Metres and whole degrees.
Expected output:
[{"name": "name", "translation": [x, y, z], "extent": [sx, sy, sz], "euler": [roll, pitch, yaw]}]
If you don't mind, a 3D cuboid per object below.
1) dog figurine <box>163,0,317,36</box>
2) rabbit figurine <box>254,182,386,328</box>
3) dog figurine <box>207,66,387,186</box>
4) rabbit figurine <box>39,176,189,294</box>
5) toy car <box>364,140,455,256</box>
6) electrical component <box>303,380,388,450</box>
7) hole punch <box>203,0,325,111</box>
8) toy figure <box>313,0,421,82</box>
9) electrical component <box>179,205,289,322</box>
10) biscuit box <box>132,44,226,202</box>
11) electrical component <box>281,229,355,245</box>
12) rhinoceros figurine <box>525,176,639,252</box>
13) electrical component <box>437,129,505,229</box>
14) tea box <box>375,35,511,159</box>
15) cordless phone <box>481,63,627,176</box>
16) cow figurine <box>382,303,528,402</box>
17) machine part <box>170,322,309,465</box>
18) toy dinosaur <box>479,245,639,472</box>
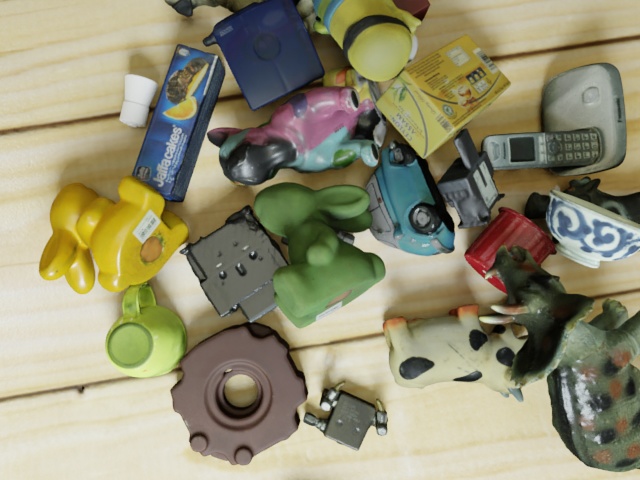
[{"name": "dog figurine", "translation": [-0.113, -0.330, 0.737], "extent": [0.191, 0.121, 0.172], "euler": [-24, 82, 10]}, {"name": "rabbit figurine", "translation": [-0.008, -0.006, 0.639], "extent": [0.159, 0.121, 0.170], "euler": [-30, 73, -4]}, {"name": "dog figurine", "translation": [-0.034, -0.141, 0.708], "extent": [0.219, 0.191, 0.108], "euler": [-11, 122, 22]}, {"name": "rabbit figurine", "translation": [-0.281, -0.008, 0.692], "extent": [0.173, 0.121, 0.162], "euler": [27, 79, 22]}, {"name": "toy car", "translation": [0.106, -0.044, 0.705], "extent": [0.103, 0.109, 0.161], "euler": [-27, 77, 20]}, {"name": "electrical component", "translation": [0.039, 0.230, 0.703], "extent": [0.102, 0.045, 0.078], "euler": [30, 83, 2]}, {"name": "hole punch", "translation": [-0.064, -0.236, 0.675], "extent": [0.142, 0.092, 0.115], "euler": [-25, 123, 4]}, {"name": "toy figure", "translation": [0.044, -0.266, 0.658], "extent": [0.089, 0.082, 0.180], "euler": [-22, 68, -29]}, {"name": "electrical component", "translation": [-0.102, 0.039, 0.712], "extent": [0.115, 0.058, 0.134], "euler": [-35, 86, -3]}, {"name": "biscuit box", "translation": [-0.189, -0.154, 0.725], "extent": [0.059, 0.063, 0.202], "euler": [17, 84, 1]}, {"name": "electrical component", "translation": [-0.002, -0.002, 0.735], "extent": [0.094, 0.021, 0.063], "euler": [23, 85, 0]}, {"name": "rhinoceros figurine", "translation": [0.376, -0.032, 0.723], "extent": [0.190, 0.073, 0.112], "euler": [1, 86, -2]}, {"name": "electrical component", "translation": [0.191, -0.081, 0.702], "extent": [0.119, 0.048, 0.075], "euler": [55, 51, -21]}, {"name": "tea box", "translation": [0.163, -0.189, 0.697], "extent": [0.169, 0.068, 0.098], "euler": [-37, 85, -37]}, {"name": "cordless phone", "translation": [0.308, -0.158, 0.731], "extent": [0.184, 0.088, 0.146], "euler": [-2, 85, 2]}, {"name": "cow figurine", "translation": [0.186, 0.150, 0.696], "extent": [0.195, 0.085, 0.127], "euler": [-7, 79, -4]}, {"name": "machine part", "translation": [-0.103, 0.196, 0.697], "extent": [0.179, 0.056, 0.179], "euler": [0, 83, -2]}, {"name": "toy dinosaur", "translation": [0.329, 0.188, 0.637], "extent": [0.192, 0.131, 0.404], "euler": [-28, 103, -11]}]
